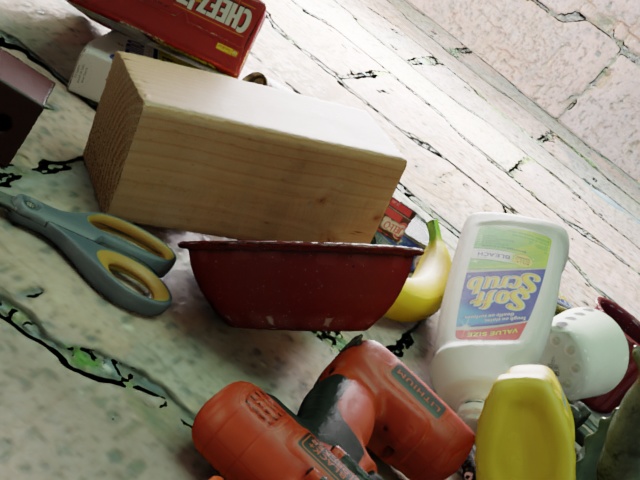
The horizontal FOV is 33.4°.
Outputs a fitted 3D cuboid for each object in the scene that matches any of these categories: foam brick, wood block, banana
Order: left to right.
[{"bbox_3d":[-0.220,-0.095,0.692,0.078,0.053,0.051,31,20,-17],"label":"foam brick"},{"bbox_3d":[-0.055,-0.059,0.777,0.205,0.090,0.091,10,29,-29],"label":"wood block"},{"bbox_3d":[0.080,0.037,0.929,0.069,0.037,0.197,59,25,-1],"label":"banana"}]

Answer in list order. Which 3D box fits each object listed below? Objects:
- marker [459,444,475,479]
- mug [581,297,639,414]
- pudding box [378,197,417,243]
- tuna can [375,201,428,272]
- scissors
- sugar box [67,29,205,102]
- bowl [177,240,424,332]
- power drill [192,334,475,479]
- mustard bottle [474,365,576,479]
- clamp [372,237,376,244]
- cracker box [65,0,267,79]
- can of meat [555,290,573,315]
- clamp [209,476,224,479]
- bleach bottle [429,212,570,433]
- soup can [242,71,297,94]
[{"bbox_3d":[0.112,0.172,0.723,0.020,0.020,0.121,26,22,-30],"label":"marker"},{"bbox_3d":[0.292,0.119,1.065,0.117,0.082,0.093,19,27,-44],"label":"mug"},{"bbox_3d":[0.023,-0.048,0.986,0.089,0.039,0.114,33,4,-38],"label":"pudding box"},{"bbox_3d":[0.077,-0.007,1.047,0.086,0.034,0.086,33,20,-14],"label":"tuna can"},{"bbox_3d":[-0.165,-0.004,0.638,0.201,0.016,0.096,20,26,-41],"label":"scissors"},{"bbox_3d":[-0.113,-0.118,0.898,0.176,0.048,0.093,26,20,-4],"label":"sugar box"},{"bbox_3d":[-0.013,0.031,0.698,0.162,0.055,0.162,2,-3,0],"label":"bowl"},{"bbox_3d":[0.032,0.135,0.608,0.184,0.057,0.187,44,19,9],"label":"power drill"},{"bbox_3d":[0.138,0.131,0.700,0.191,0.058,0.096,13,73,-76],"label":"mustard bottle"},{"bbox_3d":[-0.006,0.001,0.877,0.164,0.036,0.210,29,17,-21],"label":"clamp"},{"bbox_3d":[-0.134,-0.205,0.944,0.164,0.072,0.214,24,3,-7],"label":"cracker box"},{"bbox_3d":[0.210,0.059,1.099,0.102,0.057,0.084,25,25,-31],"label":"can of meat"},{"bbox_3d":[-0.008,0.178,0.468,0.171,0.039,0.120,40,13,18],"label":"clamp"},{"bbox_3d":[0.148,0.072,0.876,0.102,0.068,0.250,11,36,8],"label":"bleach bottle"},{"bbox_3d":[-0.034,-0.111,1.035,0.102,0.069,0.068,24,23,-36],"label":"soup can"}]
